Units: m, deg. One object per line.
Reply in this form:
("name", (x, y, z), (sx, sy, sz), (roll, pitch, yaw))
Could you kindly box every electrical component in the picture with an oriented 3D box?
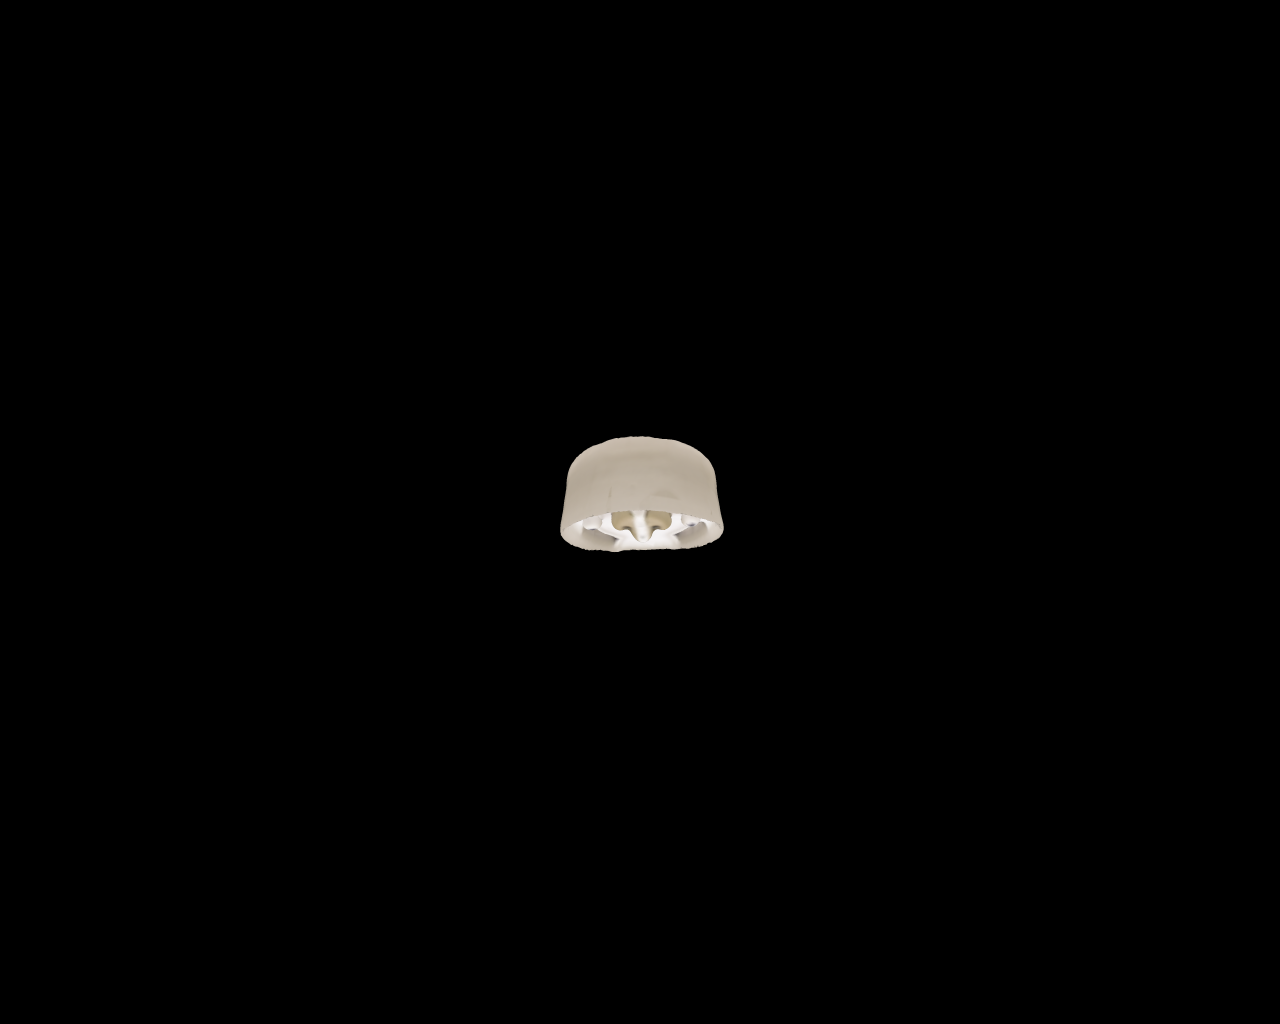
("electrical component", (0.001, -0.003, 0.650), (0.099, 0.064, 0.099), (0, -29, 0))
